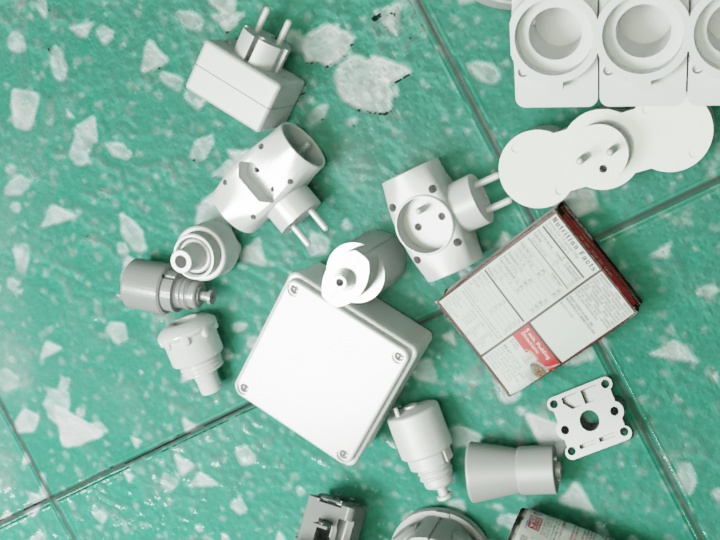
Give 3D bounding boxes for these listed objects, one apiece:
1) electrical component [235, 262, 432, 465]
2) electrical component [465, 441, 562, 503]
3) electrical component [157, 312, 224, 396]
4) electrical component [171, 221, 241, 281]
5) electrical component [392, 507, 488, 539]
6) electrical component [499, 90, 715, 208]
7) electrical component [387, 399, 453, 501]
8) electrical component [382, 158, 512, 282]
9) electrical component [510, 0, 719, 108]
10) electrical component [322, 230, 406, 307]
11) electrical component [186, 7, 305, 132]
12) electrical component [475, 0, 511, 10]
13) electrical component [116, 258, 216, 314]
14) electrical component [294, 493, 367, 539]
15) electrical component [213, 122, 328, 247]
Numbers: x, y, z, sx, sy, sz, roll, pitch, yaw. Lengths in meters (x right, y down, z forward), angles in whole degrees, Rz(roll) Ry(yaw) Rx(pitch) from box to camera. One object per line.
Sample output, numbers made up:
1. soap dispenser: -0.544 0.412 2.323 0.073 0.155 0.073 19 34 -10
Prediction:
1. electrical component: -0.020 0.068 0.795 0.109 0.056 0.108 32 111 11
2. electrical component: 0.112 0.144 0.774 0.065 0.044 0.044 -5 100 16
3. electrical component: -0.127 0.067 0.842 0.048 0.048 0.062 -15 104 23
4. electrical component: -0.120 -0.013 0.811 0.043 0.062 0.043 5 104 19
5. electrical component: 0.056 0.223 0.806 0.080 0.051 0.080 4 104 19
6. electrical component: 0.155 -0.077 0.688 0.138 0.074 0.052 -15 97 23
7. electrical component: 0.049 0.132 0.793 0.040 0.040 0.078 -19 95 23
8. electrical component: 0.066 -0.042 0.745 0.079 0.044 0.077 -24 93 23
9. electrical component: 0.168 -0.146 0.634 0.150 0.061 0.089 2 117 16
10. electrical component: 0.000 0.000 0.759 0.043 0.081 0.043 5 104 19
11. electrical component: -0.074 -0.149 0.771 0.066 0.047 0.076 33 111 11
12. electrical component: 0.099 -0.218 0.695 0.099 0.064 0.099 2 105 6
13. electrical component: -0.150 0.015 0.840 0.078 0.040 0.040 9 105 18
14. electrical component: -0.024 0.204 0.822 0.042 0.081 0.063 15 84 16
15. electrical component: -0.056 -0.053 0.788 0.077 0.043 0.079 -41 86 23
